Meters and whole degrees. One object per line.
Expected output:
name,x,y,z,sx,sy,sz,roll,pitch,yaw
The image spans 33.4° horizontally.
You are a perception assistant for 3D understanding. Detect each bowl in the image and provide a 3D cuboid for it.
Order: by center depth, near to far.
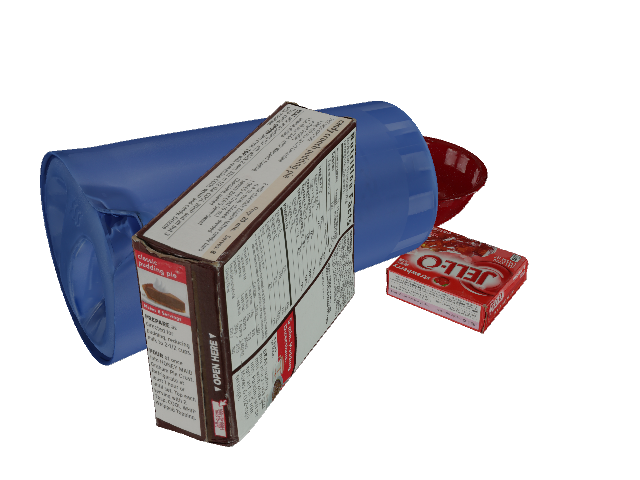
bowl,0.089,-0.054,1.106,0.162,0.055,0.162,3,29,-2

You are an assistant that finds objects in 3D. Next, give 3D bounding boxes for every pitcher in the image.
pitcher,-0.054,-0.015,0.701,0.242,0.145,0.149,-16,41,-26

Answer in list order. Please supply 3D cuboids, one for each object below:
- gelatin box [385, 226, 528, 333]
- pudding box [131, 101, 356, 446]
gelatin box,0.107,0.028,0.840,0.089,0.030,0.073,21,41,28
pudding box,-0.024,0.011,0.416,0.039,0.090,0.113,14,37,21
